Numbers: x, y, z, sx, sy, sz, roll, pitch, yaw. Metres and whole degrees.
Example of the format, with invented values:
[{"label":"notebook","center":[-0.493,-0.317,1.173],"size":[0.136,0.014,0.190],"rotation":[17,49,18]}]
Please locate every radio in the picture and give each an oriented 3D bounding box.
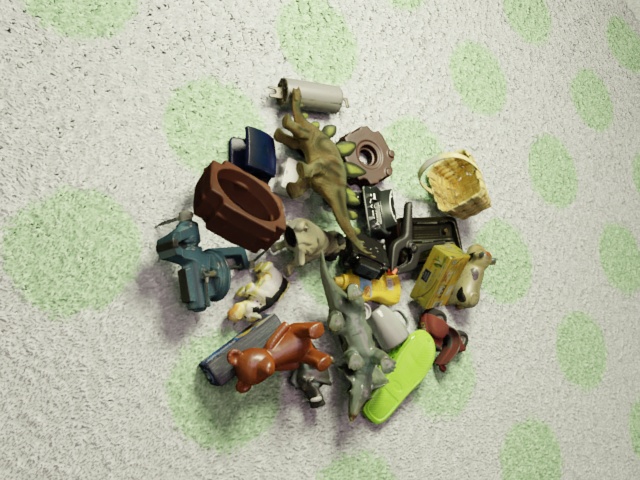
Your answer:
[{"label":"radio","center":[0.295,0.002,1.533],"size":[0.229,0.073,0.131],"rotation":[-2,80,-30]}]

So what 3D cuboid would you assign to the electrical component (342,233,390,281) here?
[{"label":"electrical component","center":[0.117,0.043,1.393],"size":[0.115,0.058,0.134],"rotation":[20,33,-17]}]

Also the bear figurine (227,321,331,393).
[{"label":"bear figurine","center":[-0.091,0.254,1.163],"size":[0.196,0.132,0.120],"rotation":[-23,108,-40]}]

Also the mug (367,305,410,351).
[{"label":"mug","center":[0.182,0.220,1.419],"size":[0.109,0.081,0.107],"rotation":[-35,89,-25]}]

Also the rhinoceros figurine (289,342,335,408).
[{"label":"rhinoceros figurine","center":[-0.026,0.304,1.286],"size":[0.112,0.073,0.190],"rotation":[-19,88,-32]}]

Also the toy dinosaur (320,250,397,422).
[{"label":"toy dinosaur","center":[0.076,0.223,1.308],"size":[0.131,0.192,0.404],"rotation":[-15,82,-12]}]

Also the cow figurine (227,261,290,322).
[{"label":"cow figurine","center":[-0.144,0.138,1.264],"size":[0.098,0.068,0.167],"rotation":[45,63,-21]}]

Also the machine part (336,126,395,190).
[{"label":"machine part","center":[0.126,-0.231,1.502],"size":[0.179,0.056,0.179],"rotation":[7,75,-26]}]

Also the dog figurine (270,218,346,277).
[{"label":"dog figurine","center":[-0.005,-0.006,1.309],"size":[0.190,0.172,0.121],"rotation":[-18,76,-31]}]

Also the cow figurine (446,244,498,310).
[{"label":"cow figurine","center":[0.440,0.103,1.562],"size":[0.085,0.127,0.195],"rotation":[26,70,-25]}]

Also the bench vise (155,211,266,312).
[{"label":"bench vise","center":[-0.245,0.042,1.204],"size":[0.240,0.129,0.223],"rotation":[-4,70,-50]}]

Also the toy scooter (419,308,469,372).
[{"label":"toy scooter","center":[0.335,0.283,1.495],"size":[0.183,0.075,0.135],"rotation":[39,64,-21]}]

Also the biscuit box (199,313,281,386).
[{"label":"biscuit box","center":[-0.174,0.247,1.224],"size":[0.203,0.059,0.062],"rotation":[-35,98,-31]}]

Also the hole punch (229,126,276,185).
[{"label":"hole punch","center":[-0.156,-0.210,1.323],"size":[0.116,0.092,0.142],"rotation":[5,73,-32]}]

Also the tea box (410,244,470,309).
[{"label":"tea box","center":[0.327,0.099,1.471],"size":[0.098,0.068,0.169],"rotation":[-1,121,-44]}]

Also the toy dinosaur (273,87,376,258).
[{"label":"toy dinosaur","center":[0.015,-0.167,1.330],"size":[0.198,0.105,0.471],"rotation":[-8,77,-31]}]

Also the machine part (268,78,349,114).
[{"label":"machine part","center":[-0.027,-0.385,1.439],"size":[0.243,0.079,0.079],"rotation":[-1,79,-29]}]

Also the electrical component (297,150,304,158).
[{"label":"electrical component","center":[-0.020,-0.254,1.430],"size":[0.119,0.048,0.075],"rotation":[28,68,-22]}]

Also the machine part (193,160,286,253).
[{"label":"machine part","center":[-0.183,-0.075,1.219],"size":[0.201,0.087,0.202],"rotation":[29,25,-27]}]

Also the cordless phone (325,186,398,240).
[{"label":"cordless phone","center":[0.106,-0.076,1.446],"size":[0.184,0.088,0.146],"rotation":[1,69,-19]}]
